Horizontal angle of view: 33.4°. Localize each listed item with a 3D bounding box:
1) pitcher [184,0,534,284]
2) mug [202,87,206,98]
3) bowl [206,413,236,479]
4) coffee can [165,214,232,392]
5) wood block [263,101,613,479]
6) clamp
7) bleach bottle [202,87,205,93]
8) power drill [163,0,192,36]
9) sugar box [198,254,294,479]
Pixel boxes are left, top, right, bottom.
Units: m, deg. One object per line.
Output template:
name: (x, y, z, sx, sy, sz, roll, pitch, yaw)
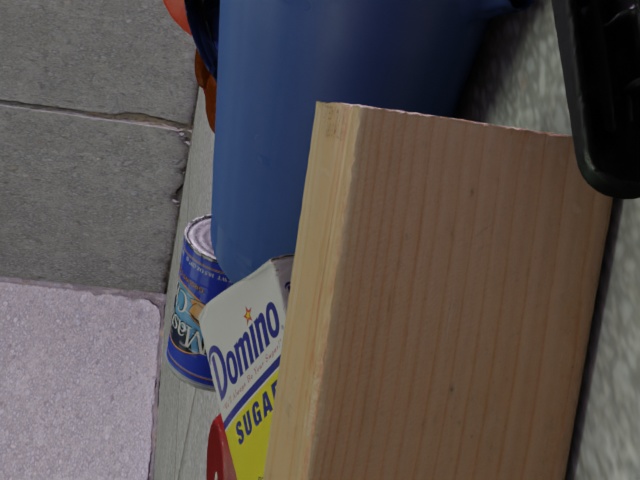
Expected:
pitcher: (0.000, -0.082, 0.535, 0.243, 0.145, 0.149, 103, 165, -45)
mug: (-0.039, -0.135, 0.816, 0.093, 0.081, 0.117, 42, 148, 34)
bowl: (-0.057, 0.188, 0.852, 0.162, 0.055, 0.162, -179, 90, -76)
coffee can: (-0.088, 0.060, 1.017, 0.103, 0.102, 0.140, -102, 22, -61)
wood block: (0.033, 0.059, 0.386, 0.090, 0.090, 0.206, -137, 54, -78)
clamp: (0.087, -0.112, 0.351, 0.210, 0.036, 0.165, -110, 28, -72)
bleach bottle: (-0.060, -0.134, 1.014, 0.251, 0.068, 0.102, 78, -156, -75)
power drill: (-0.057, -0.221, 0.748, 0.057, 0.184, 0.188, 50, 151, 7)
sugar box: (-0.006, 0.102, 0.506, 0.093, 0.048, 0.176, -36, 68, 54)
